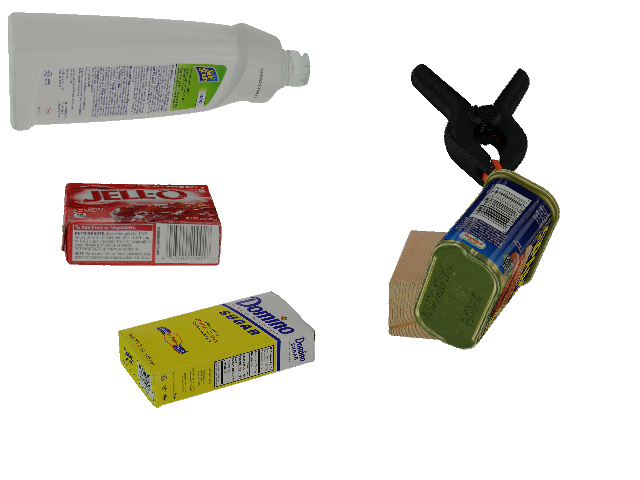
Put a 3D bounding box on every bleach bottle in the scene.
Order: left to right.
[{"bbox_3d":[-0.135,-0.142,0.908,0.250,0.068,0.103,-1,-31,-16],"label":"bleach bottle"}]

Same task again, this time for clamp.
[{"bbox_3d":[0.146,-0.116,1.033,0.120,0.039,0.171,4,44,4],"label":"clamp"}]

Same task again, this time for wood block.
[{"bbox_3d":[0.164,0.064,1.619,0.091,0.090,0.206,4,22,12],"label":"wood block"}]

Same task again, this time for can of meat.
[{"bbox_3d":[0.112,0.016,0.735,0.057,0.102,0.083,32,52,17],"label":"can of meat"}]

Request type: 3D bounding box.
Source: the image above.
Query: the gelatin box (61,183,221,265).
[{"bbox_3d":[-0.107,-0.011,0.631,0.089,0.030,0.073,1,19,-13],"label":"gelatin box"}]

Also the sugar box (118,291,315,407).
[{"bbox_3d":[-0.103,0.105,1.070,0.176,0.048,0.093,-16,33,-26],"label":"sugar box"}]
